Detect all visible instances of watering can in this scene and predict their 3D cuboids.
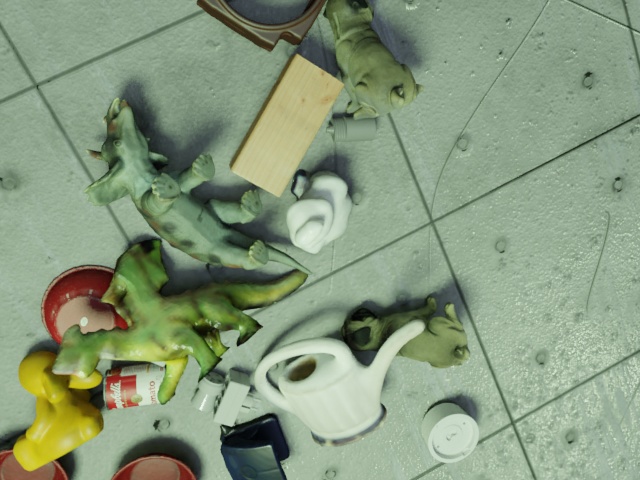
[{"bbox_3d":[0.051,0.254,0.908,0.345,0.106,0.221,-19,116,23],"label":"watering can"}]

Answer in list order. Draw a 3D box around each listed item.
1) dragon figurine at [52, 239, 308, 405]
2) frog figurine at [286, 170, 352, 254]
[{"bbox_3d":[-0.223,0.094,0.830,0.243,0.120,0.417,48,52,2],"label":"dragon figurine"},{"bbox_3d":[0.003,-0.042,0.844,0.122,0.161,0.137,25,98,-18],"label":"frog figurine"}]
